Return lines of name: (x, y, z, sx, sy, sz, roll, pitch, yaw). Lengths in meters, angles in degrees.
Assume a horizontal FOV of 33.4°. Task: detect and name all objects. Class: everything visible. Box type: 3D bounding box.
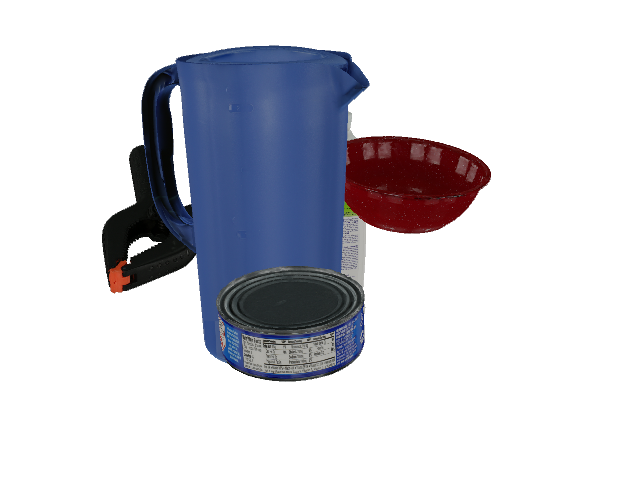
clamp: (-0.161, -0.024, 1.056, 0.165, 0.036, 0.209, 20, 41, 18)
tuna can: (-0.017, 0.047, 0.619, 0.086, 0.034, 0.086, -2, 23, 1)
bleach bottle: (0.016, -0.030, 1.273, 0.102, 0.251, 0.068, -4, 20, -29)
pitcher: (-0.051, -0.029, 0.835, 0.144, 0.243, 0.149, -7, 16, -22)
bowl: (0.083, -0.050, 1.042, 0.162, 0.055, 0.162, 3, 25, -2)
